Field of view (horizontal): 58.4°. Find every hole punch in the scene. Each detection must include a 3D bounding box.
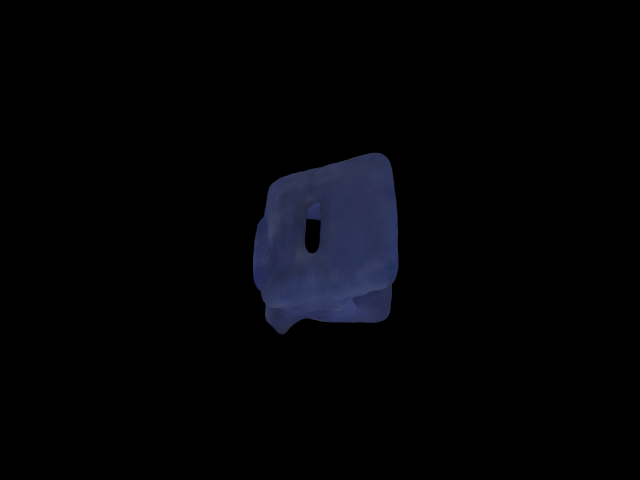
[{"bbox_3d":[0.004,0.001,0.400,0.101,0.091,0.108,0,62,0],"label":"hole punch"}]
